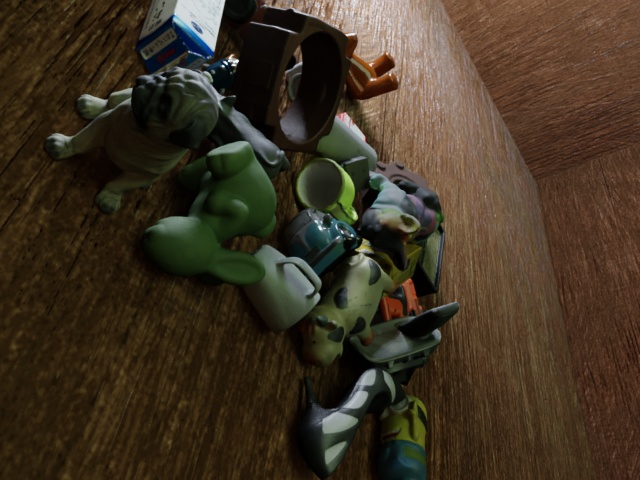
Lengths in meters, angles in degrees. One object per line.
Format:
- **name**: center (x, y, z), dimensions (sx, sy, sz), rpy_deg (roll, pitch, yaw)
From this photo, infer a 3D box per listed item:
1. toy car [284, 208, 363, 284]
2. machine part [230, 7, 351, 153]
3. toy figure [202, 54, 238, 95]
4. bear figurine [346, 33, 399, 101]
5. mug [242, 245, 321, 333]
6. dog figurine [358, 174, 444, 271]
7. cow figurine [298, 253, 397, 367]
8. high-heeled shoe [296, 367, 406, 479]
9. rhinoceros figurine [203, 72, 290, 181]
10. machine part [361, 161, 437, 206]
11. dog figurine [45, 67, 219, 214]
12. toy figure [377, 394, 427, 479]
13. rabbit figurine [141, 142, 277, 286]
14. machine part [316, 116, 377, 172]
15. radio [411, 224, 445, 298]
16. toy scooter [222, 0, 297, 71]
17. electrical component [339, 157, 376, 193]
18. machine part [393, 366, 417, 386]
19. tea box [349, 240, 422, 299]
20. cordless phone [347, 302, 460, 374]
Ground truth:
- **toy car**: center (-0.002, -0.003, 0.850), dimensions (0.103, 0.109, 0.161), rpy_deg (49, 17, 6)
- **machine part**: center (-0.045, -0.245, 0.845), dimensions (0.201, 0.087, 0.200), rpy_deg (-9, 119, -59)
- **toy figure**: center (-0.125, -0.263, 0.853), dimensions (0.064, 0.057, 0.154), rpy_deg (33, 26, 18)
- **bear figurine**: center (0.078, -0.411, 1.205), dimensions (0.195, 0.132, 0.120), rpy_deg (48, 31, -43)
- **mug**: center (-0.056, 0.058, 0.724), dimensions (0.107, 0.109, 0.081), rpy_deg (50, 44, -6)
- **dog figurine**: center (0.153, -0.025, 0.955), dimensions (0.191, 0.108, 0.219), rpy_deg (14, 23, -13)
- **cow figurine**: center (0.034, 0.106, 0.822), dimensions (0.127, 0.086, 0.195), rpy_deg (51, 57, -35)
- **high-heeled shoe**: center (0.065, 0.270, 0.788), dimensions (0.248, 0.086, 0.145), rpy_deg (15, 43, -37)
- **rhinoceros figurine**: center (-0.124, -0.144, 0.722), dimensions (0.190, 0.073, 0.112), rpy_deg (46, -5, 15)
- **machine part**: center (0.176, -0.095, 1.167), dimensions (0.179, 0.056, 0.179), rpy_deg (18, 44, -18)
- **dog figurine**: center (-0.164, -0.130, 0.569), dimensions (0.121, 0.191, 0.172), rpy_deg (47, 35, -34)
- **toy figure**: center (0.136, 0.341, 0.884), dimensions (0.180, 0.082, 0.089), rpy_deg (-84, 153, -45)
- **rabbit figurine**: center (-0.138, -0.012, 0.652), dimensions (0.170, 0.121, 0.159), rpy_deg (-48, 121, -38)
- **machine part**: center (0.040, -0.184, 1.048), dimensions (0.243, 0.079, 0.079), rpy_deg (31, 47, -48)
- **radio**: center (0.221, 0.011, 1.228), dimensions (0.131, 0.073, 0.230), rpy_deg (54, 32, -25)
- **toy scooter**: center (-0.105, -0.376, 0.932), dimensions (0.183, 0.075, 0.135), rpy_deg (47, 20, -19)
- **electrical component**: center (0.061, -0.119, 1.033), dimensions (0.102, 0.045, 0.078), rpy_deg (-25, 114, -22)
- **machine part**: center (0.141, 0.237, 0.960), dimensions (0.039, 0.084, 0.139), rpy_deg (41, 28, 24)
- **tea box**: center (0.113, 0.041, 0.994), dimensions (0.169, 0.098, 0.068), rpy_deg (-18, 128, -60)
- **cordless phone**: center (0.133, 0.149, 0.846), dimensions (0.147, 0.184, 0.089), rpy_deg (-12, 69, -20)
